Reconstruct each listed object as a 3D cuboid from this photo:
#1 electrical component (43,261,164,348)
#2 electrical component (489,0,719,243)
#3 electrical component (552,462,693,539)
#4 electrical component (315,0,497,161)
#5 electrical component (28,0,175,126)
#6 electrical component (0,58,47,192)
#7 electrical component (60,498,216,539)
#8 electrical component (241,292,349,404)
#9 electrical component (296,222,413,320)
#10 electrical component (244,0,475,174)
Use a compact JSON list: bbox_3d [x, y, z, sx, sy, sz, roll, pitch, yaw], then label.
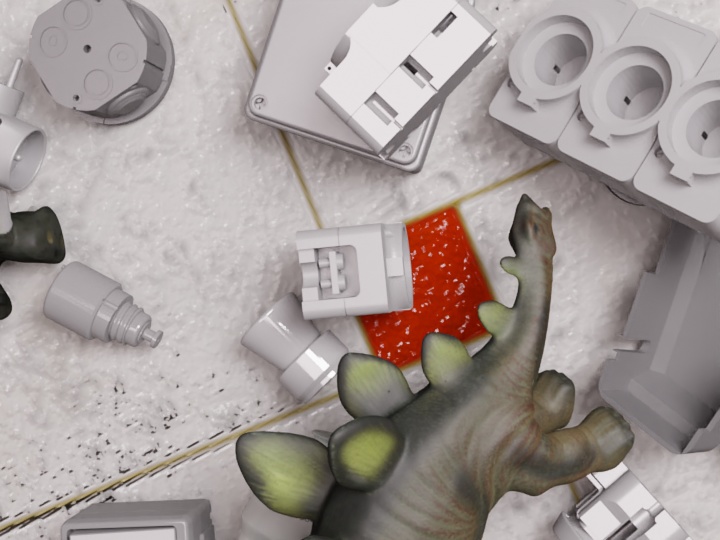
[{"bbox_3d":[-0.159,0.026,0.670,0.078,0.040,0.040,27,94,6],"label":"electrical component"},{"bbox_3d":[0.157,-0.088,0.585,0.150,0.062,0.089,34,95,35],"label":"electrical component"},{"bbox_3d":[0.150,0.151,0.625,0.057,0.058,0.078,-42,81,4],"label":"electrical component"},{"bbox_3d":[0.023,-0.112,0.581,0.056,0.050,0.089,44,96,4],"label":"electrical component"},{"bbox_3d":[-0.159,-0.131,0.662,0.080,0.051,0.080,0,91,7],"label":"electrical component"},{"bbox_3d":[-0.236,-0.100,0.675,0.077,0.044,0.079,22,94,6],"label":"electrical component"},{"bbox_3d":[-0.129,0.178,0.658,0.096,0.061,0.061,-4,90,7],"label":"electrical component"},{"bbox_3d":[-0.038,0.048,0.653,0.055,0.045,0.045,45,96,4],"label":"electrical component"},{"bbox_3d":[0.000,0.000,0.625,0.056,0.089,0.050,-5,90,7],"label":"electrical component"},{"bbox_3d":[0.001,-0.124,0.640,0.109,0.056,0.108,19,93,6],"label":"electrical component"}]
